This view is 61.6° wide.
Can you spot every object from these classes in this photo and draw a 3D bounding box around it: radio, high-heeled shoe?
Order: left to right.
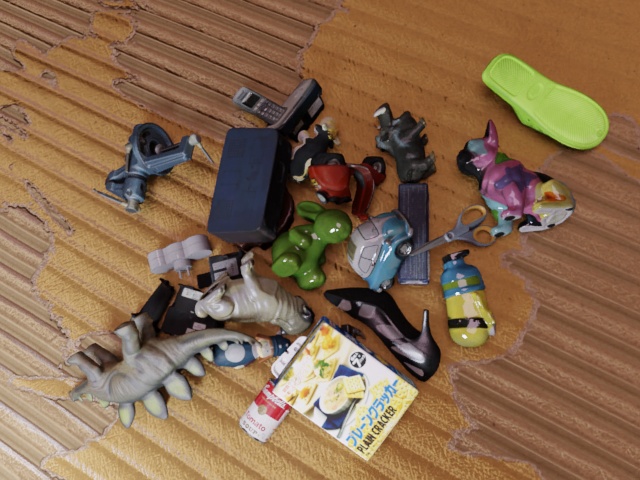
[{"bbox_3d":[-0.139,-0.111,1.086,0.131,0.073,0.229,2,76,25],"label":"radio"},{"bbox_3d":[0.117,0.179,1.046,0.249,0.086,0.145,11,107,31],"label":"high-heeled shoe"}]

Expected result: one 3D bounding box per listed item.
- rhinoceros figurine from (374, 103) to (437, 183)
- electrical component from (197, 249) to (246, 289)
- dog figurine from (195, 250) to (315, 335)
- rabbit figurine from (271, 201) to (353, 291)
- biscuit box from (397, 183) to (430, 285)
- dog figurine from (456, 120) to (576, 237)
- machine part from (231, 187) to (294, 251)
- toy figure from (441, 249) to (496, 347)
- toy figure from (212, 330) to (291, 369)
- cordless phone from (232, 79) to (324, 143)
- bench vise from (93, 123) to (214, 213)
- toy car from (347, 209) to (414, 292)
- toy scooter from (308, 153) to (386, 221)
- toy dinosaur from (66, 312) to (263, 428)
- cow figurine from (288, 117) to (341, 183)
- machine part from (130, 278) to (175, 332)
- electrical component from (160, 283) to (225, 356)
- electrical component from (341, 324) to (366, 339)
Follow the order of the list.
[{"bbox_3d":[0.175,-0.204,1.130,0.112,0.073,0.190,-22,70,9],"label":"rhinoceros figurine"},{"bbox_3d":[-0.209,0.069,1.135,0.119,0.047,0.075,-11,72,6],"label":"electrical component"},{"bbox_3d":[-0.124,0.141,1.051,0.172,0.121,0.190,-37,103,12],"label":"dog figurine"},{"bbox_3d":[-0.002,-0.003,1.074,0.170,0.121,0.159,-36,34,24],"label":"rabbit figurine"},{"bbox_3d":[0.189,-0.013,1.076,0.063,0.059,0.202,0,75,12],"label":"biscuit box"},{"bbox_3d":[0.375,-0.128,1.050,0.192,0.108,0.219,-10,68,2],"label":"dog figurine"},{"bbox_3d":[-0.141,-0.062,1.155,0.179,0.056,0.179,-2,74,9],"label":"machine part"},{"bbox_3d":[0.273,0.111,1.016,0.089,0.082,0.180,-21,77,20],"label":"toy figure"},{"bbox_3d":[-0.135,0.220,1.075,0.155,0.058,0.064,-10,112,6],"label":"toy figure"},{"bbox_3d":[-0.096,-0.316,1.207,0.184,0.088,0.146,33,83,22],"label":"cordless phone"},{"bbox_3d":[-0.364,-0.173,1.184,0.241,0.128,0.224,-12,52,26],"label":"bench vise"},{"bbox_3d":[0.104,0.016,1.026,0.103,0.109,0.161,11,119,-21],"label":"toy car"},{"bbox_3d":[0.057,-0.108,1.101,0.184,0.075,0.135,0,94,-29],"label":"toy scooter"},{"bbox_3d":[-0.330,0.243,1.048,0.471,0.105,0.198,-29,94,23],"label":"toy dinosaur"},{"bbox_3d":[-0.013,-0.195,1.139,0.068,0.098,0.167,42,85,-24],"label":"cow figurine"},{"bbox_3d":[-0.358,0.149,1.146,0.084,0.039,0.139,24,82,24],"label":"machine part"},{"bbox_3d":[-0.259,0.167,1.111,0.115,0.058,0.134,16,78,16],"label":"electrical component"},{"bbox_3d":[0.051,0.216,1.048,0.078,0.045,0.102,-20,66,35],"label":"electrical component"}]
